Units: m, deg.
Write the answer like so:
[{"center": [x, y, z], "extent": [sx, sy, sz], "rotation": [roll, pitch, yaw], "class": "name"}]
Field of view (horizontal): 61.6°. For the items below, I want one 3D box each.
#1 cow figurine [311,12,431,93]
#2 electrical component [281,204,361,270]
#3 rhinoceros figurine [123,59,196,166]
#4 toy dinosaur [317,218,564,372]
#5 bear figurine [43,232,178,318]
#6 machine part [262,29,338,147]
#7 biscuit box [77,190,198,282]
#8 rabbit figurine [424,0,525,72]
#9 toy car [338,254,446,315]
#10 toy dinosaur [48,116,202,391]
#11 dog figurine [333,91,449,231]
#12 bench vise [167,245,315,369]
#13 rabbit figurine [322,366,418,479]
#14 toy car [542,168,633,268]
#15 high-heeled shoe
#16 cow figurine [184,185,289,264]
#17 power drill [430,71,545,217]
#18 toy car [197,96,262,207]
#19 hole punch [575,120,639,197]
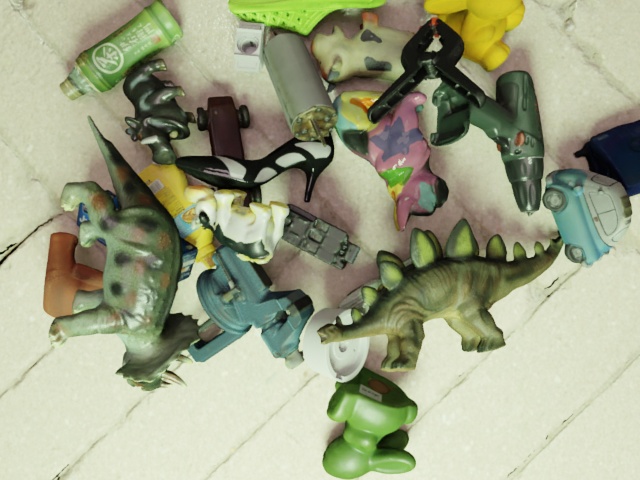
[{"center": [0.081, -0.300, 0.885], "extent": [0.195, 0.085, 0.127], "rotation": [12, 85, -2], "class": "cow figurine"}, {"center": [-0.002, -0.003, 0.851], "extent": [0.134, 0.115, 0.058], "rotation": [27, 92, 3], "class": "electrical component"}, {"center": [-0.264, -0.205, 0.864], "extent": [0.112, 0.073, 0.190], "rotation": [-22, 65, -11], "class": "rhinoceros figurine"}, {"center": [0.206, 0.072, 0.800], "extent": [0.471, 0.105, 0.198], "rotation": [-10, 82, -23], "class": "toy dinosaur"}, {"center": [-0.337, 0.071, 0.869], "extent": [0.196, 0.120, 0.132], "rotation": [1, 42, -23], "class": "bear figurine"}, {"center": [-0.034, -0.245, 0.857], "extent": [0.079, 0.079, 0.243], "rotation": [-22, 63, 0], "class": "machine part"}, {"center": [-0.294, -0.005, 0.855], "extent": [0.203, 0.063, 0.059], "rotation": [30, 116, 16], "class": "biscuit box"}, {"center": [0.254, -0.367, 0.837], "extent": [0.162, 0.173, 0.122], "rotation": [33, 92, -1], "class": "rabbit figurine"}, {"center": [0.126, 0.083, 0.871], "extent": [0.202, 0.056, 0.073], "rotation": [-30, 86, 0], "class": "toy car"}, {"center": [-0.255, 0.034, 0.748], "extent": [0.192, 0.131, 0.404], "rotation": [4, 94, -6], "class": "toy dinosaur"}, {"center": [0.109, -0.123, 0.861], "extent": [0.192, 0.108, 0.219], "rotation": [1, 89, 1], "class": "dog figurine"}, {"center": [-0.132, 0.131, 0.852], "extent": [0.240, 0.129, 0.223], "rotation": [-35, 96, 20], "class": "bench vise"}, {"center": [0.072, 0.302, 0.849], "extent": [0.159, 0.121, 0.170], "rotation": [22, 106, -4], "class": "rabbit figurine"}, {"center": [0.421, -0.044, 0.828], "extent": [0.109, 0.103, 0.161], "rotation": [-14, 83, -43], "class": "toy car"}, {"center": [-0.092, -0.145, 0.847], "extent": [0.249, 0.086, 0.145], "rotation": [12, 79, -24], "class": "high-heeled shoe"}, {"center": [-0.134, -0.027, 0.799], "extent": [0.168, 0.068, 0.098], "rotation": [17, 104, 26], "class": "cow figurine"}, {"center": [0.273, -0.162, 0.835], "extent": [0.207, 0.086, 0.232], "rotation": [7, 81, -26], "class": "power drill"}, {"center": [-0.153, -0.138, 0.894], "extent": [0.089, 0.053, 0.202], "rotation": [-10, 85, -14], "class": "toy car"}, {"center": [0.503, -0.132, 0.859], "extent": [0.142, 0.092, 0.115], "rotation": [-20, 83, 4], "class": "hole punch"}]
